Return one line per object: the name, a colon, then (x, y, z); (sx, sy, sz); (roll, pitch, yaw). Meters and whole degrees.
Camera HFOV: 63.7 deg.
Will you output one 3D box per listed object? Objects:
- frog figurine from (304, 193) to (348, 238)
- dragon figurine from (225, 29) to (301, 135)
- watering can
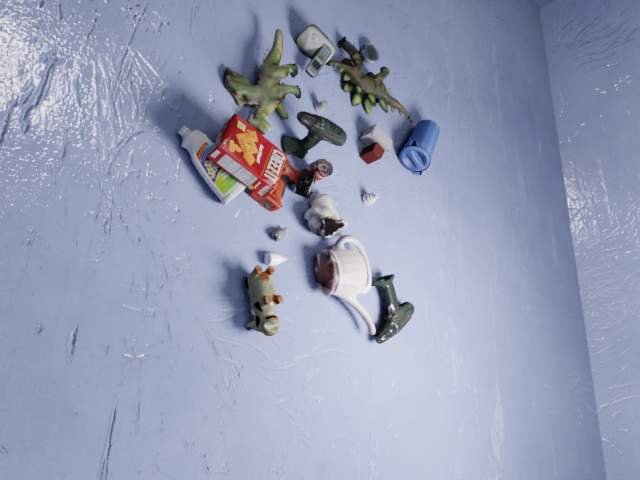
frog figurine: (0.005, -0.089, 1.765); (0.138, 0.120, 0.162); (-2, 41, -33)
dragon figurine: (-0.202, -0.538, 1.736); (0.243, 0.120, 0.414); (-4, 76, -33)
watering can: (0.094, 0.149, 1.731); (0.224, 0.103, 0.352); (3, 72, -39)
